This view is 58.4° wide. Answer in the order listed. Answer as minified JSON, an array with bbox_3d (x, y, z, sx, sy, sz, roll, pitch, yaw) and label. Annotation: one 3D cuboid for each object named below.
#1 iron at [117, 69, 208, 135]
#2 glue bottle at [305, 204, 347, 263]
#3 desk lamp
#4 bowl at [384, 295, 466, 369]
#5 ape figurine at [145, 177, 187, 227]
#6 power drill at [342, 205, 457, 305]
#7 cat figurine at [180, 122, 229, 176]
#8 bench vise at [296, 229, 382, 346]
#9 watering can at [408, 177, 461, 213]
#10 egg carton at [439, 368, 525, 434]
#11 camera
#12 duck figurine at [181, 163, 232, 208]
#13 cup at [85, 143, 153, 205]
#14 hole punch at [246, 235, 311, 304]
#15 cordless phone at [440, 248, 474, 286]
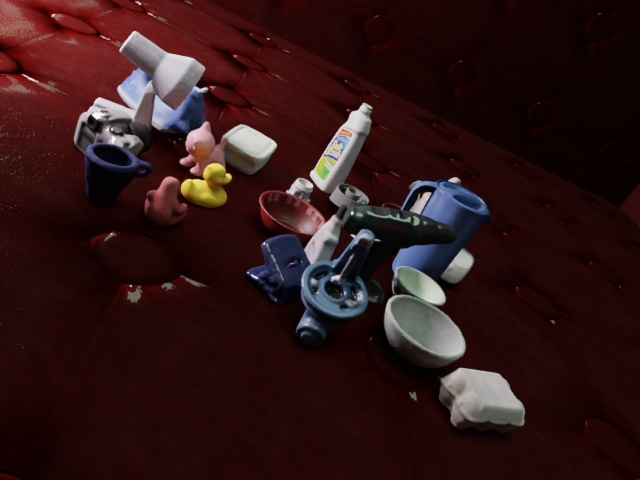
[{"bbox_3d":[-0.385,-0.366,1.408,0.258,0.141,0.119,35,27,12],"label":"iron"},{"bbox_3d":[0.010,0.004,1.110,0.037,0.173,0.078,17,29,-22],"label":"glue bottle"},{"bbox_3d":[-0.385,-0.339,1.281,0.204,0.213,0.118,20,28,-18],"label":"desk lamp"},{"bbox_3d":[0.184,0.184,1.074,0.168,0.074,0.167,23,27,-12],"label":"bowl"},{"bbox_3d":[-0.281,-0.074,1.052,0.077,0.092,0.076,32,27,6],"label":"ape figurine"},{"bbox_3d":[0.134,0.025,1.154,0.230,0.208,0.075,19,28,-19],"label":"power drill"},{"bbox_3d":[-0.255,-0.206,1.282,0.067,0.117,0.128,41,29,23],"label":"cat figurine"},{"bbox_3d":[0.032,0.052,0.994,0.122,0.219,0.207,21,27,-15],"label":"bench vise"},{"bbox_3d":[0.308,-0.091,1.545,0.173,0.194,0.101,31,26,5],"label":"watering can"},{"bbox_3d":[0.283,0.283,1.003,0.151,0.069,0.107,13,30,-29],"label":"egg carton"},{"bbox_3d":[-0.398,-0.205,1.159,0.143,0.100,0.137,40,28,21],"label":"camera"},{"bbox_3d":[-0.231,-0.120,1.189,0.105,0.086,0.077,2,37,-42],"label":"duck figurine"},{"bbox_3d":[-0.368,-0.111,1.028,0.118,0.095,0.091,7,34,-37],"label":"cup"},{"bbox_3d":[-0.060,0.051,1.050,0.101,0.091,0.109,41,29,22],"label":"hole punch"},{"bbox_3d":[0.324,0.005,1.403,0.147,0.185,0.094,35,27,12],"label":"cordless phone"}]
